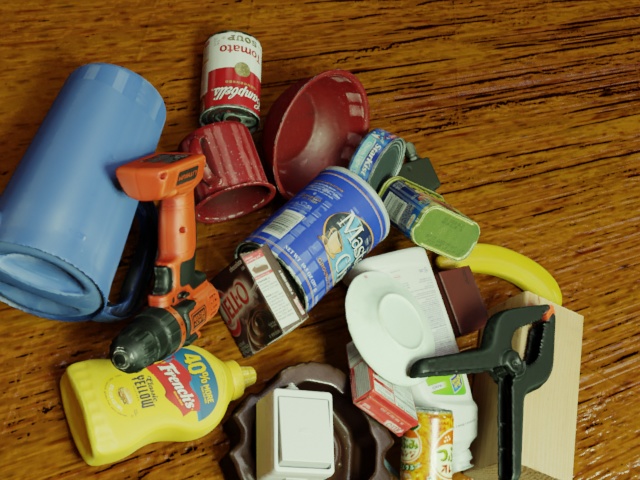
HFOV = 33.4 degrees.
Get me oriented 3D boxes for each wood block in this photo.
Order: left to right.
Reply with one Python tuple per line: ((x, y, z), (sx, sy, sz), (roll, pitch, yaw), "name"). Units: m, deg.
((0.235, 0.178, 1.231), (0.090, 0.090, 0.206), (23, 59, -20), "wood block")

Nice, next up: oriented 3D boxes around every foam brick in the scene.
((0.155, 0.076, 1.250), (0.052, 0.051, 0.078), (-11, 77, -36), "foam brick")

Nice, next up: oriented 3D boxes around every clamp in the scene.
((0.190, 0.133, 1.143), (0.164, 0.036, 0.209), (45, 54, -12), "clamp")

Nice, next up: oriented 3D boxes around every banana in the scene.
((0.231, 0.044, 1.317), (0.197, 0.037, 0.069), (28, 58, -18), "banana")

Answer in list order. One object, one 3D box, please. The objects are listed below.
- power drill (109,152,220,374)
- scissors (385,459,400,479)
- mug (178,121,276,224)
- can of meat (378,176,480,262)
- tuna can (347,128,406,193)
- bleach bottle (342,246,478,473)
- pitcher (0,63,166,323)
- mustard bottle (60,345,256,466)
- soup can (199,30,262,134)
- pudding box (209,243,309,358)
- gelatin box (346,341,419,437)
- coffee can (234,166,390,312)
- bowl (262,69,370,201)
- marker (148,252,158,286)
((-0.151, 0.017, 1.009), (0.184, 0.057, 0.188), (-43, 135, -68), "power drill")
((0.066, 0.221, 1.158), (0.096, 0.016, 0.201), (27, 59, -17), "scissors")
((-0.108, -0.076, 1.130), (0.117, 0.093, 0.081), (25, 42, -66), "mug")
((0.125, -0.023, 1.236), (0.101, 0.084, 0.057), (22, 102, -37), "can of meat")
((0.064, -0.086, 1.244), (0.034, 0.086, 0.086), (28, 52, 20), "tuna can")
((0.110, 0.138, 1.192), (0.102, 0.068, 0.251), (-12, 79, -32), "bleach bottle")
((-0.227, -0.046, 1.041), (0.145, 0.149, 0.242), (12, 57, 6), "pitcher")
((-0.148, 0.151, 1.037), (0.191, 0.058, 0.096), (-9, 62, -34), "mustard bottle")
((-0.099, -0.175, 1.199), (0.068, 0.069, 0.102), (13, 63, -25), "soup can")
((-0.066, 0.063, 1.089), (0.039, 0.114, 0.090), (-27, 84, -33), "pudding box")
((0.063, 0.150, 1.109), (0.073, 0.030, 0.089), (39, 26, -30), "gelatin box")
((-0.008, 0.001, 1.145), (0.103, 0.103, 0.140), (49, 62, -4), "coffee can")
((-0.015, -0.120, 1.202), (0.055, 0.162, 0.161), (25, 44, 35), "bowl")
((-0.168, -0.003, 1.114), (0.020, 0.020, 0.121), (28, 58, -18), "marker")
